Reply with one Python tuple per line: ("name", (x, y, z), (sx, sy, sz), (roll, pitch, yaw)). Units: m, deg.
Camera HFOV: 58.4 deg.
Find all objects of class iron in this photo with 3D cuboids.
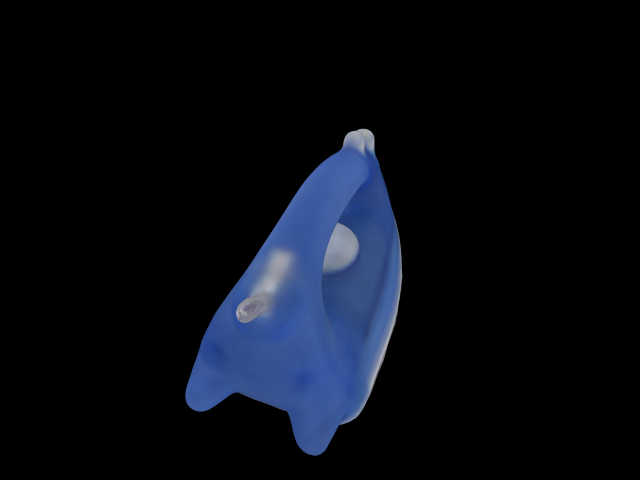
("iron", (0.004, 0.001, 0.400), (0.118, 0.141, 0.258), (16, 51, 14))
